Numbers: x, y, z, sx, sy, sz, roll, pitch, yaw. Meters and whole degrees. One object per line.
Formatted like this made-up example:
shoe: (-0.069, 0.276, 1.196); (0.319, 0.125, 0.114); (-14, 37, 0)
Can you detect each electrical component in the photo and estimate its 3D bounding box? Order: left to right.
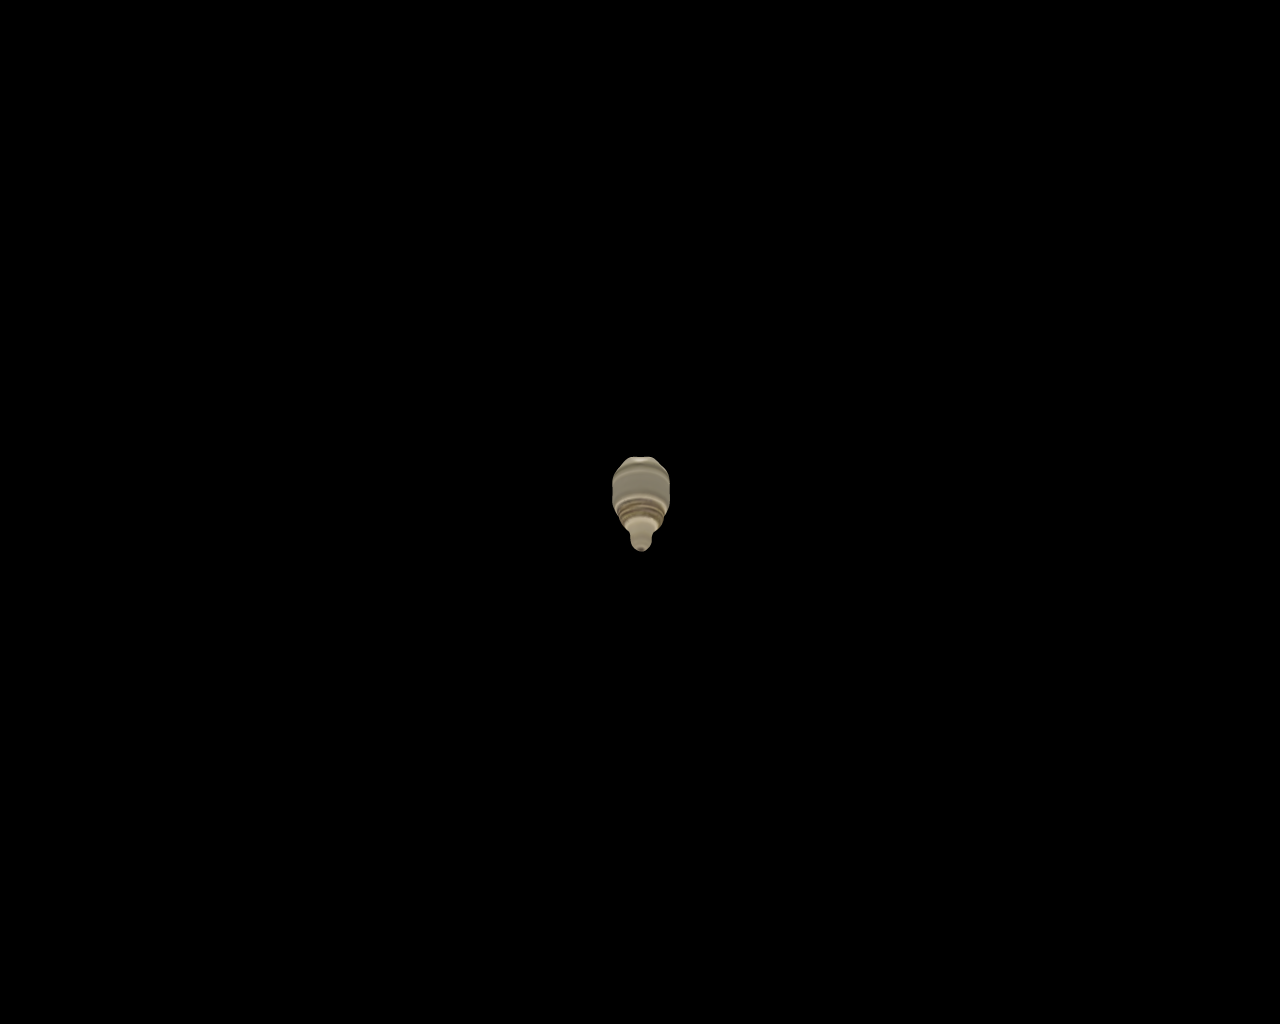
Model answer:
electrical component: (0.001, -0.003, 0.650); (0.035, 0.061, 0.035); (0, -34, 0)
